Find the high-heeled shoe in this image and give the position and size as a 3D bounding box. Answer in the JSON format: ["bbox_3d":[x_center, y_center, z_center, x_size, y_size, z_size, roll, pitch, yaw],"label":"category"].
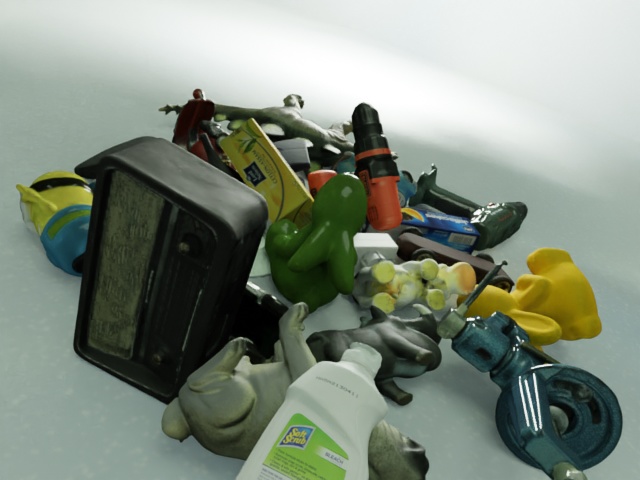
[{"bbox_3d":[-0.241,-0.082,0.830,0.249,0.145,0.086,-9,31,12],"label":"high-heeled shoe"}]

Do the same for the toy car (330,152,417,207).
[{"bbox_3d":[0.091,-0.078,0.947,0.161,0.109,0.103,19,50,-20],"label":"toy car"}]

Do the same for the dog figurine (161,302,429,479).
[{"bbox_3d":[-0.020,0.177,0.464,0.172,0.121,0.191,-33,69,-13],"label":"dog figurine"}]

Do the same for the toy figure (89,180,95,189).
[{"bbox_3d":[-0.248,-0.032,0.713,0.155,0.064,0.058,23,45,9],"label":"toy figure"}]

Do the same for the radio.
[{"bbox_3d":[-0.140,0.037,0.490,0.131,0.229,0.073,28,32,9],"label":"radio"}]

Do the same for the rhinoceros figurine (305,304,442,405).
[{"bbox_3d":[0.069,0.127,0.612,0.190,0.073,0.112,-5,28,-32],"label":"rhinoceros figurine"}]

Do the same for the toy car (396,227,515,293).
[{"bbox_3d":[0.209,0.039,0.836,0.202,0.053,0.089,19,20,-17],"label":"toy car"}]

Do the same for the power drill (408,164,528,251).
[{"bbox_3d":[0.287,-0.065,1.046,0.207,0.086,0.232,35,36,15],"label":"power drill"}]

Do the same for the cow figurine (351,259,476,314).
[{"bbox_3d":[0.125,0.062,0.733,0.167,0.068,0.098,-1,-5,-23],"label":"cow figurine"}]

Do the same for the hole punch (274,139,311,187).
[{"bbox_3d":[-0.073,-0.123,0.936,0.116,0.092,0.142,6,35,-12],"label":"hole punch"}]

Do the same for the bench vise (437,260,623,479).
[{"bbox_3d":[0.215,0.160,0.546,0.223,0.129,0.240,48,19,1],"label":"bench vise"}]

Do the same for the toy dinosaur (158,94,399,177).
[{"bbox_3d":[-0.074,-0.215,1.076,0.472,0.105,0.199,15,33,5],"label":"toy dinosaur"}]

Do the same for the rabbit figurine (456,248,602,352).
[{"bbox_3d":[0.280,0.104,0.743,0.173,0.121,0.162,0,41,-2],"label":"rabbit figurine"}]

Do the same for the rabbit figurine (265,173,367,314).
[{"bbox_3d":[-0.001,-0.002,0.672,0.121,0.170,0.159,21,33,-8],"label":"rabbit figurine"}]

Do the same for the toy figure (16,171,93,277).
[{"bbox_3d":[-0.293,-0.016,0.644,0.089,0.082,0.180,-20,44,-42],"label":"toy figure"}]

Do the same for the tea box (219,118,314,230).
[{"bbox_3d":[-0.071,-0.089,0.814,0.170,0.068,0.098,56,3,21],"label":"tea box"}]

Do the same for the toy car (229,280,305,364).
[{"bbox_3d":[-0.110,0.064,0.585,0.202,0.073,0.056,36,-12,3],"label":"toy car"}]

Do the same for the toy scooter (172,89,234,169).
[{"bbox_3d":[-0.195,-0.172,0.903,0.075,0.135,0.184,-8,39,-40],"label":"toy scooter"}]

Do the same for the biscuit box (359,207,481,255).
[{"bbox_3d":[0.161,-0.013,0.898,0.203,0.059,0.063,9,31,-16],"label":"biscuit box"}]
